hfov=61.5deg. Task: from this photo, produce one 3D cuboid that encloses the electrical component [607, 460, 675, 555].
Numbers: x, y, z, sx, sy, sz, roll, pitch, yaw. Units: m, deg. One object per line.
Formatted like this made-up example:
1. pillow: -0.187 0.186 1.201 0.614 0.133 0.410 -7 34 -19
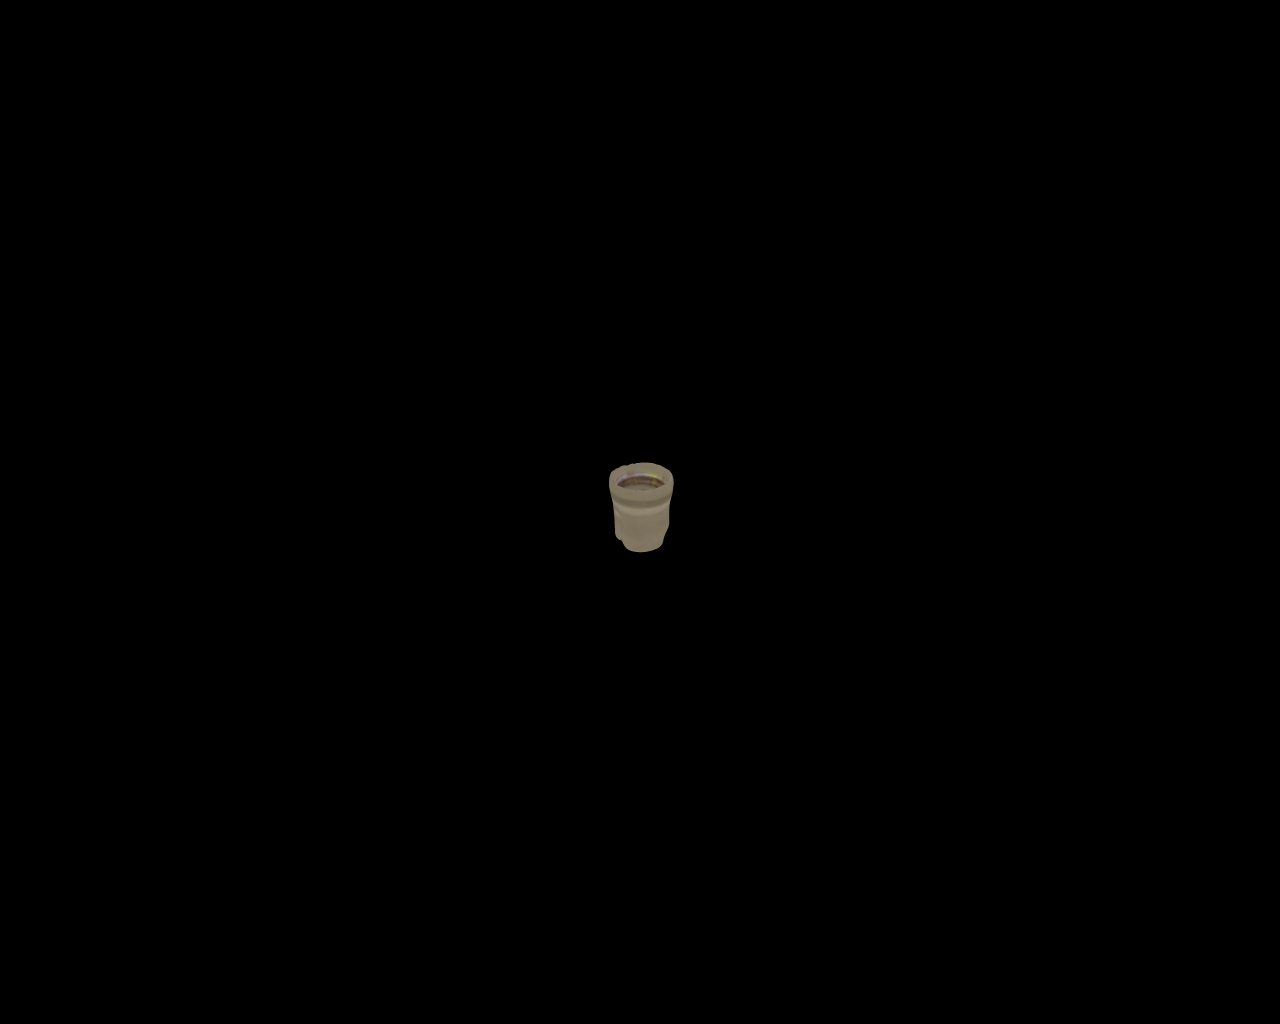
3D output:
1. electrical component: 0.001 -0.003 0.650 0.040 0.046 0.040 0 29 0
